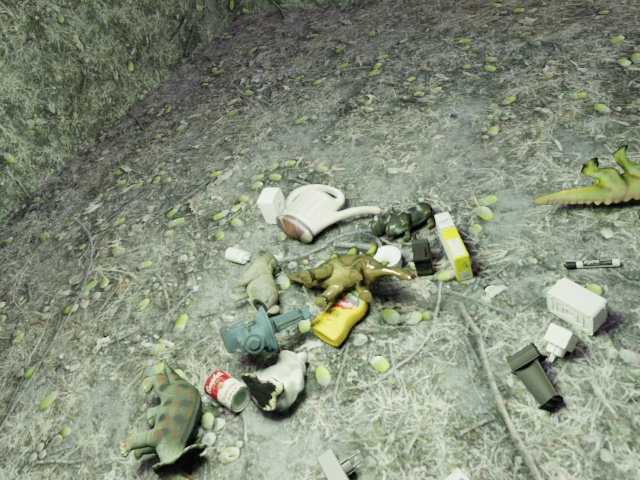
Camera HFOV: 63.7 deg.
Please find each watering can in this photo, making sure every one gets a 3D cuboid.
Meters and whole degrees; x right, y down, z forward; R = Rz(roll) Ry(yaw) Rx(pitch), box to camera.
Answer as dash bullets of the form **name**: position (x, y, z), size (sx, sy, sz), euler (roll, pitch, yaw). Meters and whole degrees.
- **watering can**: position (0.005, -0.082, 1.620), size (0.350, 0.102, 0.228), euler (21, 59, 40)

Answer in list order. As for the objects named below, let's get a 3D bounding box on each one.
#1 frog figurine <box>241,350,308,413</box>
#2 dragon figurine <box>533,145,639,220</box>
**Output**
- **frog figurine**: position (-0.095, 0.339, 1.251), size (0.136, 0.123, 0.161), euler (-17, 1, 31)
- **dragon figurine**: position (0.785, -0.104, 1.300), size (0.410, 0.248, 0.119), euler (-26, -41, -1)
